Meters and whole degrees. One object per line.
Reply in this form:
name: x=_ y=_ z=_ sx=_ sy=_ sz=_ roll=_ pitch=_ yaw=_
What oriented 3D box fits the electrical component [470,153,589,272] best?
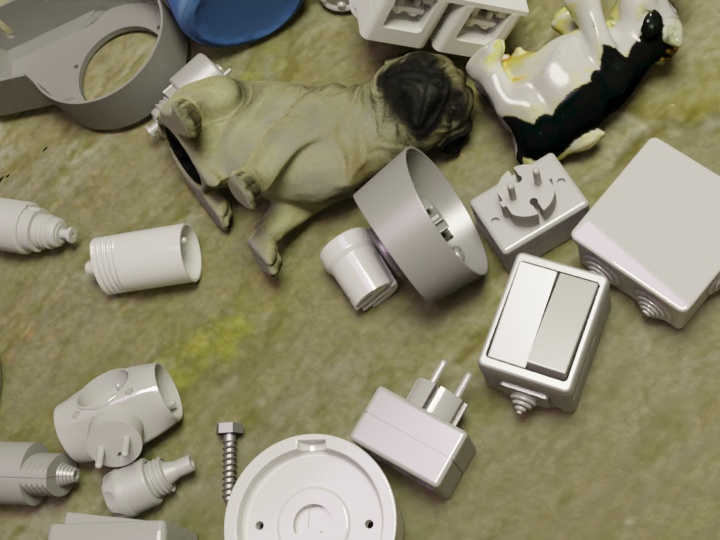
electrical component: x=0.112 y=-0.045 z=0.712 sx=0.066 sy=0.076 sz=0.047 roll=-31 pitch=65 yaw=1

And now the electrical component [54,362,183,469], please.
electrical component: x=-0.165 y=0.106 z=0.728 sx=0.077 sy=0.044 sz=0.079 roll=-24 pitch=26 yaw=4

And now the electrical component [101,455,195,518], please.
electrical component: x=-0.141 y=0.142 z=0.726 sx=0.061 sy=0.035 sz=0.035 roll=-24 pitch=65 yaw=2

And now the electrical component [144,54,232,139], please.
electrical component: x=-0.133 y=-0.131 z=0.828 sx=0.078 sy=0.040 sz=0.040 roll=-43 pitch=65 yaw=-4

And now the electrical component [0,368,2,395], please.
electrical component: x=-0.298 y=0.079 z=0.766 sx=0.051 sy=0.080 sz=0.080 roll=-7 pitch=68 yaw=18

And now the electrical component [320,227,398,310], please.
electrical component: x=0.000 y=0.000 z=0.744 sx=0.040 sy=0.040 sz=0.046 roll=-32 pitch=70 yaw=0

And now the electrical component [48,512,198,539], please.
electrical component: x=-0.147 y=0.189 z=0.694 sx=0.096 sy=0.061 sz=0.061 roll=-5 pitch=68 yaw=12

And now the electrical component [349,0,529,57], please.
electrical component: x=0.046 y=-0.245 z=0.783 sx=0.105 sy=0.060 sz=0.186 roll=5 pitch=59 yaw=-20

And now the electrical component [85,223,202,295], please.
electrical component: x=-0.161 y=-0.007 z=0.785 sx=0.081 sy=0.043 sz=0.043 roll=-9 pitch=67 yaw=11

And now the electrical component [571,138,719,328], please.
electrical component: x=0.199 y=-0.022 z=0.697 sx=0.100 sy=0.048 sz=0.099 roll=38 pitch=82 yaw=24

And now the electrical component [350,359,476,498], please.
electrical component: x=0.044 y=0.095 z=0.691 sx=0.066 sy=0.047 sz=0.076 roll=27 pitch=78 yaw=22

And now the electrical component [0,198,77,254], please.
electrical component: x=-0.253 y=-0.032 z=0.819 sx=0.078 sy=0.040 sz=0.040 roll=9 pitch=72 yaw=17

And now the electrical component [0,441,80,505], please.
electrical component: x=-0.233 y=0.141 z=0.745 sx=0.081 sy=0.043 sz=0.043 roll=-1 pitch=69 yaw=14

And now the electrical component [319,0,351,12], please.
electrical component: x=-0.017 y=-0.233 z=0.826 sx=0.048 sy=0.062 sz=0.048 roll=-5 pitch=68 yaw=13

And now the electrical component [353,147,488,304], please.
electrical component: x=0.042 y=-0.029 z=0.715 sx=0.064 sy=0.099 sz=0.099 roll=-35 pitch=65 yaw=5

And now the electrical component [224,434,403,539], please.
electrical component: x=-0.024 y=0.162 z=0.675 sx=0.108 sy=0.060 sz=0.108 roll=-5 pitch=68 yaw=12

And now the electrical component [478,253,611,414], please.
electrical component: x=0.116 y=0.045 z=0.685 sx=0.062 sy=0.061 sz=0.096 roll=17 pitch=74 yaw=20
